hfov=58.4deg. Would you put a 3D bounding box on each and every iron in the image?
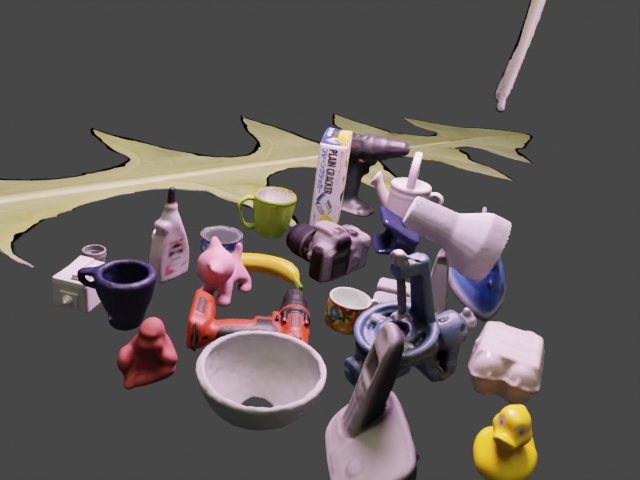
[{"bbox_3d":[0.326,0.038,1.137,0.118,0.141,0.258,9,24,3],"label":"iron"}]

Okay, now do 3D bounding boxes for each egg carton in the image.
[{"bbox_3d":[0.288,0.186,0.884,0.107,0.069,0.150,16,25,17],"label":"egg carton"}]

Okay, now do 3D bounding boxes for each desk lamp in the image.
[{"bbox_3d":[0.212,0.036,1.015,0.203,0.213,0.118,12,24,9],"label":"desk lamp"}]

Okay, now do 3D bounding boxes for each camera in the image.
[{"bbox_3d":[0.011,0.004,1.157,0.136,0.101,0.144,27,30,36],"label":"camera"}]

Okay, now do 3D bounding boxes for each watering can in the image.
[{"bbox_3d":[0.209,-0.119,1.381,0.173,0.194,0.101,5,24,-8],"label":"watering can"}]

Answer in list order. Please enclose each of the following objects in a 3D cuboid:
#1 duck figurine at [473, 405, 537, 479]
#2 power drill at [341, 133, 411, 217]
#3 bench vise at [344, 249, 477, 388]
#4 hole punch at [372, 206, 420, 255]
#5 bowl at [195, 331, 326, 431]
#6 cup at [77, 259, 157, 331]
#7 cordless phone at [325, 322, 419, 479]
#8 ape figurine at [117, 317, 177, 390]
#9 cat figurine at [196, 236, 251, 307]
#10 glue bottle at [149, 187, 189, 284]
[{"bbox_3d":[0.239,0.244,0.717,0.077,0.086,0.105,23,28,30],"label":"duck figurine"},{"bbox_3d":[0.105,-0.171,1.445,0.229,0.208,0.076,19,26,23],"label":"power drill"},{"bbox_3d":[0.136,0.104,0.831,0.208,0.220,0.121,-16,33,-42],"label":"bench vise"},{"bbox_3d":[0.173,-0.020,1.277,0.101,0.091,0.108,7,24,-4],"label":"hole punch"},{"bbox_3d":[-0.077,0.192,0.743,0.167,0.075,0.167,7,24,-3],"label":"bowl"},{"bbox_3d":[-0.310,0.087,0.874,0.118,0.095,0.091,7,24,-3],"label":"cup"},{"bbox_3d":[0.065,0.198,0.641,0.094,0.185,0.147,3,25,-11],"label":"cordless phone"},{"bbox_3d":[-0.229,0.147,0.772,0.077,0.092,0.076,12,24,9],"label":"ape figurine"},{"bbox_3d":[-0.167,0.047,0.983,0.067,0.118,0.128,17,25,19],"label":"cat figurine"},{"bbox_3d":[-0.265,-0.012,1.013,0.037,0.173,0.078,19,26,23],"label":"glue bottle"}]
